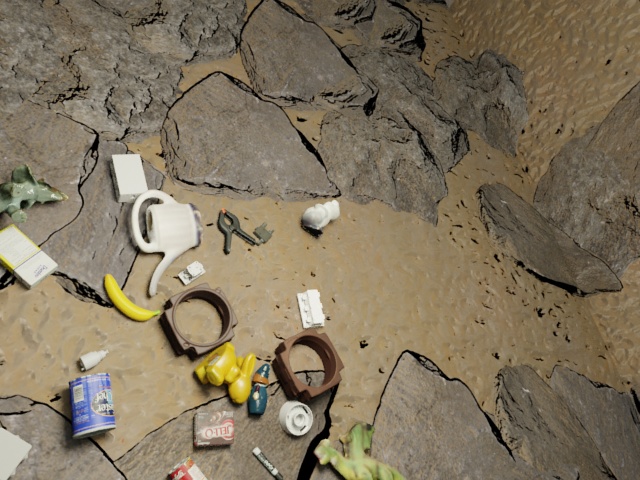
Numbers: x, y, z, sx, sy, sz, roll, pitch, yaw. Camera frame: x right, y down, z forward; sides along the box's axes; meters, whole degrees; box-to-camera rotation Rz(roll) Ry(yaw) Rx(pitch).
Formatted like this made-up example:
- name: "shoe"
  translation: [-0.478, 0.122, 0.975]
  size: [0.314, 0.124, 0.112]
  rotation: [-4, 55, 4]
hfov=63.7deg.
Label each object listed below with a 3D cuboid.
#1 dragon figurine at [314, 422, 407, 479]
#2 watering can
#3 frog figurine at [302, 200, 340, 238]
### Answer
- name: "dragon figurine"
  translation: [0.162, 0.697, 1.623]
  size: [0.409, 0.248, 0.120]
  rotation: [11, -39, -26]
- name: "watering can"
  translation: [-0.482, 0.000, 1.658]
  size: [0.225, 0.351, 0.102]
  rotation: [-6, -16, -33]
- name: "frog figurine"
  translation: [0.006, -0.099, 1.964]
  size: [0.123, 0.162, 0.135]
  rotation: [23, -20, 18]
